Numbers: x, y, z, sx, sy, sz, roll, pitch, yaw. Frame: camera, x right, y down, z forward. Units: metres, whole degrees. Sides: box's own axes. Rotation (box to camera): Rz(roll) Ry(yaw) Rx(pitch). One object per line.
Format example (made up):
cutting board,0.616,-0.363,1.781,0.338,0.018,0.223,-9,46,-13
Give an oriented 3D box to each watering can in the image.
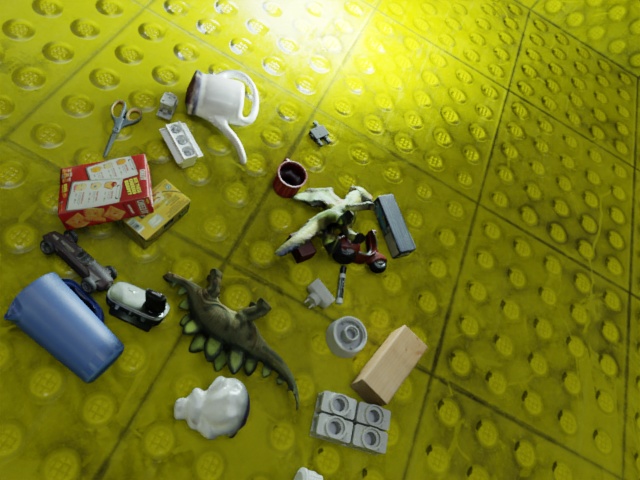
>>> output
watering can,-0.301,-0.396,1.576,0.224,0.102,0.355,10,60,-16

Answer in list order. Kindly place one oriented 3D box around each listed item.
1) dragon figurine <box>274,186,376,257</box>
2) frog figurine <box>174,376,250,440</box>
dragon figurine,0.005,-0.076,1.511,0.413,0.119,0.246,-17,35,-27
frog figurine,-0.246,0.379,1.178,0.158,0.122,0.139,22,77,-24
